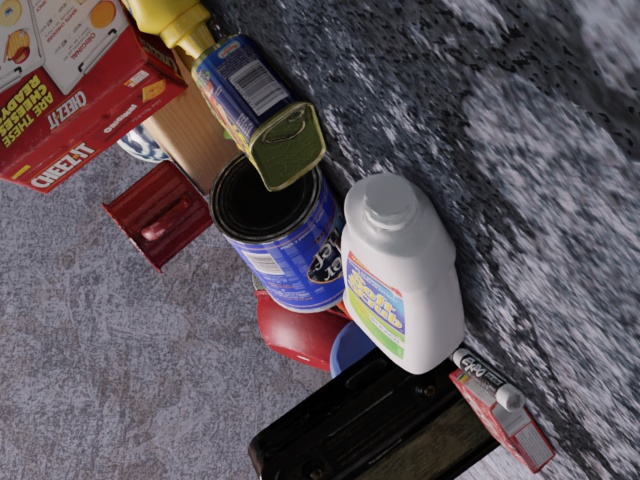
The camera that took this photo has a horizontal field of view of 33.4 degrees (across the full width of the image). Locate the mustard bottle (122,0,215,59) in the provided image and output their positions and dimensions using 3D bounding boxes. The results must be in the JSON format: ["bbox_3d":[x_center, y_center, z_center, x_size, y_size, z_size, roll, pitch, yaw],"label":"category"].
[{"bbox_3d":[-0.144,-0.215,0.797,0.191,0.058,0.096,51,-179,-7],"label":"mustard bottle"}]

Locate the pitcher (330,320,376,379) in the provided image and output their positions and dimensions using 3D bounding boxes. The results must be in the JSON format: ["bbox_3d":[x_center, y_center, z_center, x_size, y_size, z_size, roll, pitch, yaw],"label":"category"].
[{"bbox_3d":[0.085,0.182,1.172,0.149,0.145,0.242,46,170,29],"label":"pitcher"}]

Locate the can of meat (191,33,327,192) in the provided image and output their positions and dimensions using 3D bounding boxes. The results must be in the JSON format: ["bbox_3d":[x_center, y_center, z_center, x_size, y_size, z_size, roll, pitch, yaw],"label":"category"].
[{"bbox_3d":[-0.046,-0.097,0.802,0.084,0.057,0.102,52,174,20],"label":"can of meat"}]

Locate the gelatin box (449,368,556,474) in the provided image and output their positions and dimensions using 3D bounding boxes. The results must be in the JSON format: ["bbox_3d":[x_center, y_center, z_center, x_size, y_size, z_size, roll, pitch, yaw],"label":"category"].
[{"bbox_3d":[0.159,0.154,0.933,0.089,0.030,0.073,54,174,-27],"label":"gelatin box"}]

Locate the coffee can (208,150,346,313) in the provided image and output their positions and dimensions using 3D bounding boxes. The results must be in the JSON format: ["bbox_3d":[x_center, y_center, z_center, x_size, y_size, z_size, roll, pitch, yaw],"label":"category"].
[{"bbox_3d":[-0.026,-0.009,0.953,0.103,0.103,0.140,47,175,33],"label":"coffee can"}]

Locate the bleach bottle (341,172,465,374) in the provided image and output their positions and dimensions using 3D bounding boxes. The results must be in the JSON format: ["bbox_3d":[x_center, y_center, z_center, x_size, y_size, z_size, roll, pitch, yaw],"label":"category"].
[{"bbox_3d":[0.051,0.015,0.733,0.103,0.068,0.251,47,171,22],"label":"bleach bottle"}]

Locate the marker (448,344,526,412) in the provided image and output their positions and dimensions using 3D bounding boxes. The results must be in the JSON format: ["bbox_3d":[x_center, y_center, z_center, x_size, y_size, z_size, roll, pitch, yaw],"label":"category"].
[{"bbox_3d":[0.135,0.111,0.906,0.020,0.020,0.121,53,174,-27],"label":"marker"}]

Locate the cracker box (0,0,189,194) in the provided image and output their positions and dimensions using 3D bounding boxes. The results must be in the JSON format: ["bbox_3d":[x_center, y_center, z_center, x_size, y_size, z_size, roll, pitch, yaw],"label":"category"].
[{"bbox_3d":[-0.221,-0.171,0.892,0.072,0.164,0.214,24,-144,-60],"label":"cracker box"}]

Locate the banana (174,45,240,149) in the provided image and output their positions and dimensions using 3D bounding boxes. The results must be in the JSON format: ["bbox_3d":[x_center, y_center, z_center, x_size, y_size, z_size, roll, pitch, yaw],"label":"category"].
[{"bbox_3d":[-0.074,-0.114,0.916,0.070,0.037,0.198,16,163,12],"label":"banana"}]

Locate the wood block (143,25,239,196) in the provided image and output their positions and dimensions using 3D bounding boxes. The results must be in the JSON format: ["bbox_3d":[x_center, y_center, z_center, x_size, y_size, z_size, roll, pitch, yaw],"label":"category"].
[{"bbox_3d":[-0.132,-0.142,1.009,0.090,0.091,0.206,47,173,28],"label":"wood block"}]

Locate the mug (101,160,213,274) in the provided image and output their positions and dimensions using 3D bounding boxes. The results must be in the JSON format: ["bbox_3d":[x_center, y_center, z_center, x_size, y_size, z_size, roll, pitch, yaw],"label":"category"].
[{"bbox_3d":[-0.156,-0.026,1.063,0.093,0.081,0.117,51,174,-11],"label":"mug"}]

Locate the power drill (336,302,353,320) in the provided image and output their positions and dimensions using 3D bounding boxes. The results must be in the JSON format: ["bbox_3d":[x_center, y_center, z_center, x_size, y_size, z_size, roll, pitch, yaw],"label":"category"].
[{"bbox_3d":[-0.007,0.001,1.123,0.188,0.057,0.184,45,177,39],"label":"power drill"}]

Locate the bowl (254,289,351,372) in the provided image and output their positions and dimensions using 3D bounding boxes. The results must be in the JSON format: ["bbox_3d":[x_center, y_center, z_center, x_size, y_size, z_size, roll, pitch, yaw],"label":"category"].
[{"bbox_3d":[-0.010,0.112,1.229,0.162,0.055,0.162,20,167,4],"label":"bowl"}]

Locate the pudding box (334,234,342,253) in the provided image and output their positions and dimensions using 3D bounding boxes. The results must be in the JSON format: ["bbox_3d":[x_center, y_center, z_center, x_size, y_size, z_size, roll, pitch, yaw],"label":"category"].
[{"bbox_3d":[0.067,0.045,0.921,0.114,0.039,0.090,49,175,35],"label":"pudding box"}]
